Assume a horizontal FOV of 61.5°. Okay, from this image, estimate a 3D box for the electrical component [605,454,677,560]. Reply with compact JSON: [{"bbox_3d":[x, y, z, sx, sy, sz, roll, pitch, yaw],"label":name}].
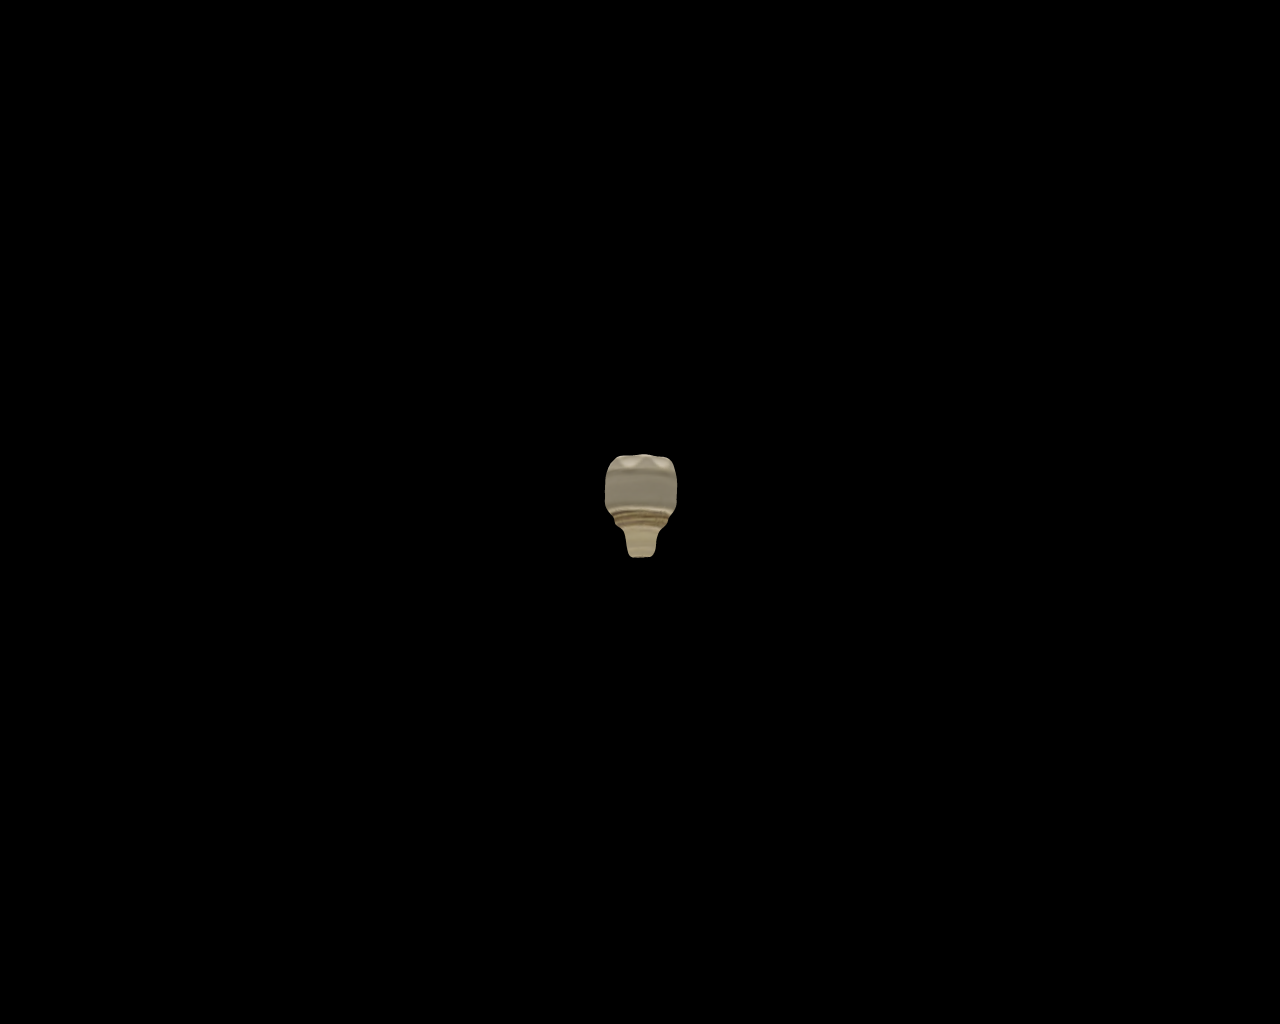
[{"bbox_3d":[0.001,-0.003,0.650,0.043,0.062,0.043,0,-7,0],"label":"electrical component"}]
